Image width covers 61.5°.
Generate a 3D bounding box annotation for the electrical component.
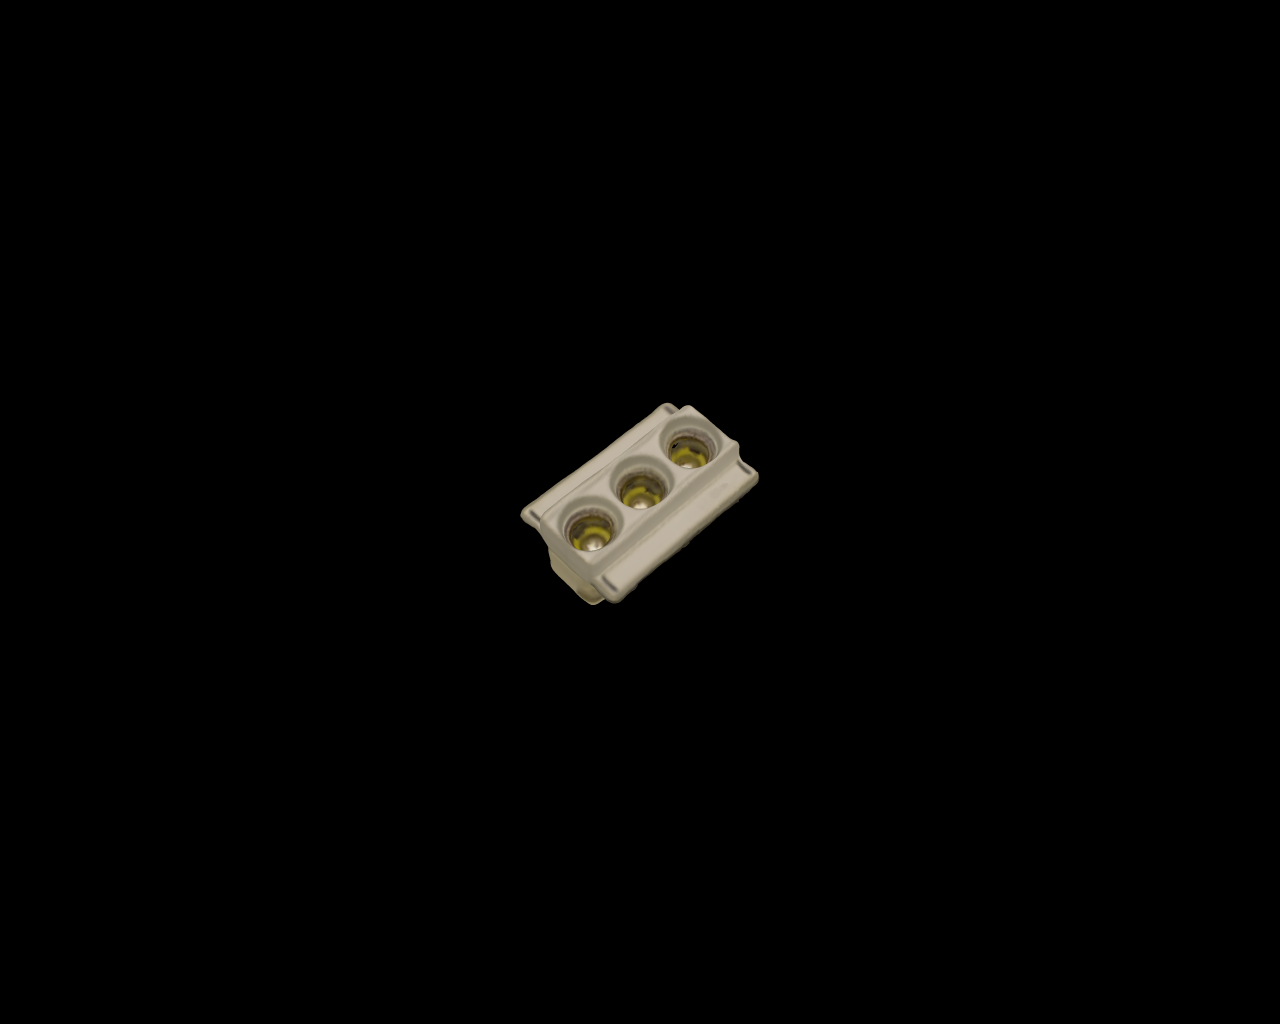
[{"bbox_3d":[0.001,-0.003,0.650,0.121,0.079,0.063,-39,-24,-22],"label":"electrical component"}]
